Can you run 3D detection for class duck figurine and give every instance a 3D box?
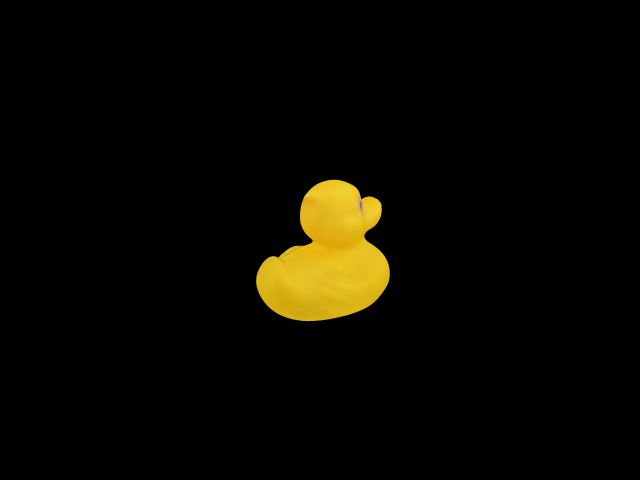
[{"bbox_3d":[0.004,0.001,0.400,0.105,0.086,0.077,-18,32,-31],"label":"duck figurine"}]
